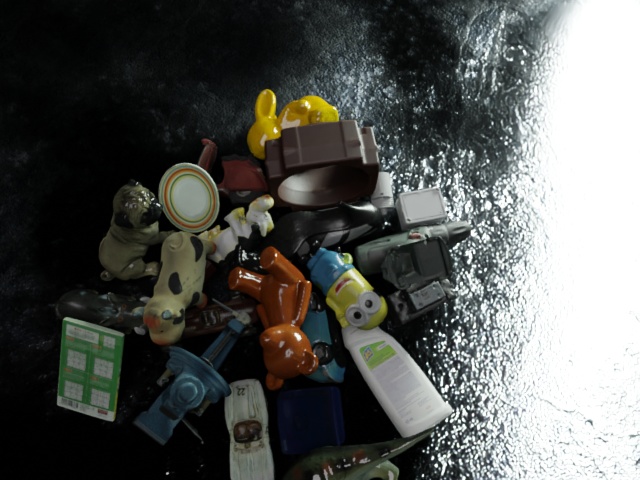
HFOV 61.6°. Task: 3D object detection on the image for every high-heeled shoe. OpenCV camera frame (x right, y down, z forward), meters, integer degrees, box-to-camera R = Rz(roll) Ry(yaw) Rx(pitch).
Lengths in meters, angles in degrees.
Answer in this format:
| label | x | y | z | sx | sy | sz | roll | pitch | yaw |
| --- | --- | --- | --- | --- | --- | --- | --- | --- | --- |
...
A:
| label | x | y | z | sx | sy | sz | roll | pitch | yaw |
| --- | --- | --- | --- | --- | --- | --- | --- | --- | --- |
| high-heeled shoe | -0.002 | -0.003 | 1.039 | 0.249 | 0.145 | 0.086 | -31 | 60 | 20 |

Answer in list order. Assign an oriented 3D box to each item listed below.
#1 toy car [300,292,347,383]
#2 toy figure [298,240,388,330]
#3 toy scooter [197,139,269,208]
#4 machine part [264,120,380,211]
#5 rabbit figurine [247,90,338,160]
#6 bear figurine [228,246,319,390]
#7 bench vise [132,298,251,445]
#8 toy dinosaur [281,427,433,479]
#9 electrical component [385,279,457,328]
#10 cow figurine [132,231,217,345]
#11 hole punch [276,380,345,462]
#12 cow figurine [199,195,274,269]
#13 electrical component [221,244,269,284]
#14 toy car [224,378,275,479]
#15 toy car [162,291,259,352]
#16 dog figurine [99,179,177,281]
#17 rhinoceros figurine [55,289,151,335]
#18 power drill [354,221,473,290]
| label | x | y | z | sx | sy | sz | roll | pitch | yaw |
| --- | --- | --- | --- | --- | --- | --- | --- | --- | --- |
| toy car | -0.018 | 0.180 | 0.954 | 0.103 | 0.109 | 0.162 | -18 | 66 | 12 |
| toy figure | 0.045 | 0.079 | 0.946 | 0.180 | 0.089 | 0.082 | 45 | 118 | 22 |
| toy scooter | -0.187 | -0.132 | 1.045 | 0.184 | 0.075 | 0.135 | 1 | 82 | 9 |
| machine part | 0.003 | -0.133 | 0.988 | 0.201 | 0.201 | 0.087 | -8 | 72 | -1 |
| rabbit figurine | -0.069 | -0.222 | 1.046 | 0.173 | 0.121 | 0.162 | -29 | 65 | -19 |
| bear figurine | -0.075 | 0.132 | 0.880 | 0.120 | 0.131 | 0.196 | -29 | 42 | 31 |
| bench vise | -0.199 | 0.221 | 0.895 | 0.129 | 0.223 | 0.240 | 34 | 60 | 6 |
| toy dinosaur | -0.008 | 0.409 | 0.838 | 0.192 | 0.131 | 0.404 | 31 | 93 | -2 |
| electrical component | 0.175 | 0.106 | 0.960 | 0.115 | 0.134 | 0.058 | -27 | 79 | -8 |
| cow figurine | -0.244 | 0.080 | 0.907 | 0.086 | 0.127 | 0.195 | 5 | 77 | 17 |
| hole punch | -0.017 | 0.309 | 0.925 | 0.116 | 0.092 | 0.142 | -7 | 78 | 0 |
| cow figurine | -0.140 | -0.011 | 0.993 | 0.167 | 0.068 | 0.098 | -32 | 94 | 22 |
| electrical component | -0.113 | 0.061 | 0.981 | 0.119 | 0.075 | 0.048 | 18 | 43 | -25 |
| toy car | -0.122 | 0.343 | 0.927 | 0.074 | 0.056 | 0.201 | -8 | 74 | -4 |
| toy car | -0.211 | 0.147 | 0.984 | 0.202 | 0.053 | 0.089 | -10 | 78 | -5 |
| dog figurine | -0.348 | -0.008 | 0.952 | 0.121 | 0.190 | 0.172 | 27 | 77 | 6 |
| rhinoceros figurine | -0.371 | 0.124 | 0.956 | 0.190 | 0.112 | 0.073 | 8 | 72 | 9 |
| power drill | 0.176 | 0.016 | 0.953 | 0.232 | 0.207 | 0.085 | -15 | 103 | 5 |
